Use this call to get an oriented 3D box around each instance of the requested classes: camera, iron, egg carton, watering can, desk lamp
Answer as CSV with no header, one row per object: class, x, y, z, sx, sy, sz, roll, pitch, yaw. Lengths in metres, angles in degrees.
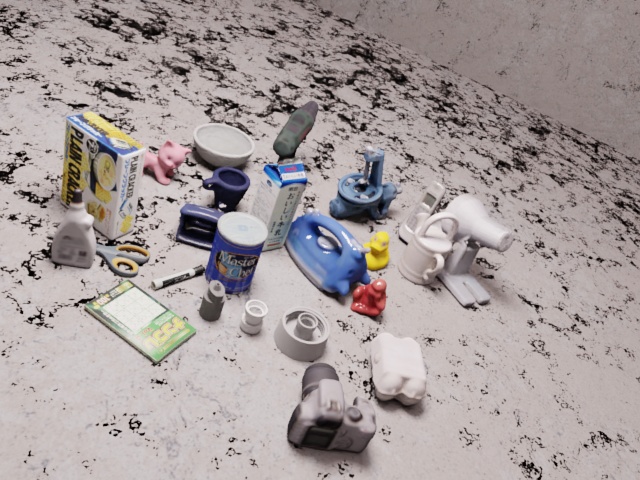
camera,0.022,0.281,0.997,0.143,0.101,0.136,13,36,-13
iron,0.012,0.005,1.318,0.119,0.141,0.257,-20,53,-44
egg carton,0.152,0.252,1.133,0.107,0.069,0.150,14,36,-12
watering can,0.270,0.004,1.414,0.101,0.194,0.172,-8,45,-36
desk lamp,0.382,0.021,1.436,0.118,0.213,0.202,-6,44,-34

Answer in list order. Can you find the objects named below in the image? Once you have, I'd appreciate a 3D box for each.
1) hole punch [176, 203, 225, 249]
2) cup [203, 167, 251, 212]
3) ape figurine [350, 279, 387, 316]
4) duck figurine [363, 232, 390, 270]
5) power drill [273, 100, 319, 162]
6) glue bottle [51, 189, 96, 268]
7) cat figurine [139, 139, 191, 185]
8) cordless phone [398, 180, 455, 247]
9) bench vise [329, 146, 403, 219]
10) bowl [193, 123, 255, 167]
hole punch,-0.262,-0.047,1.280,0.109,0.091,0.101,16,36,-9
cup,-0.233,-0.114,1.379,0.118,0.095,0.091,-9,46,-37
ape figurine,0.118,0.122,1.265,0.076,0.092,0.077,-15,49,-41
duck figurine,0.146,0.016,1.424,0.077,0.086,0.105,31,36,12
power drill,-0.077,-0.254,1.549,0.075,0.208,0.230,24,35,2
glue bottle,-0.457,-0.025,1.073,0.078,0.173,0.037,12,37,-14
cat figurine,-0.384,-0.203,1.394,0.128,0.118,0.067,15,36,-10
cordless phone,0.304,-0.052,1.513,0.147,0.185,0.094,37,38,19
bench vise,0.136,-0.161,1.534,0.121,0.219,0.208,41,39,25
bowl,-0.264,-0.244,1.550,0.167,0.075,0.167,15,36,-11
